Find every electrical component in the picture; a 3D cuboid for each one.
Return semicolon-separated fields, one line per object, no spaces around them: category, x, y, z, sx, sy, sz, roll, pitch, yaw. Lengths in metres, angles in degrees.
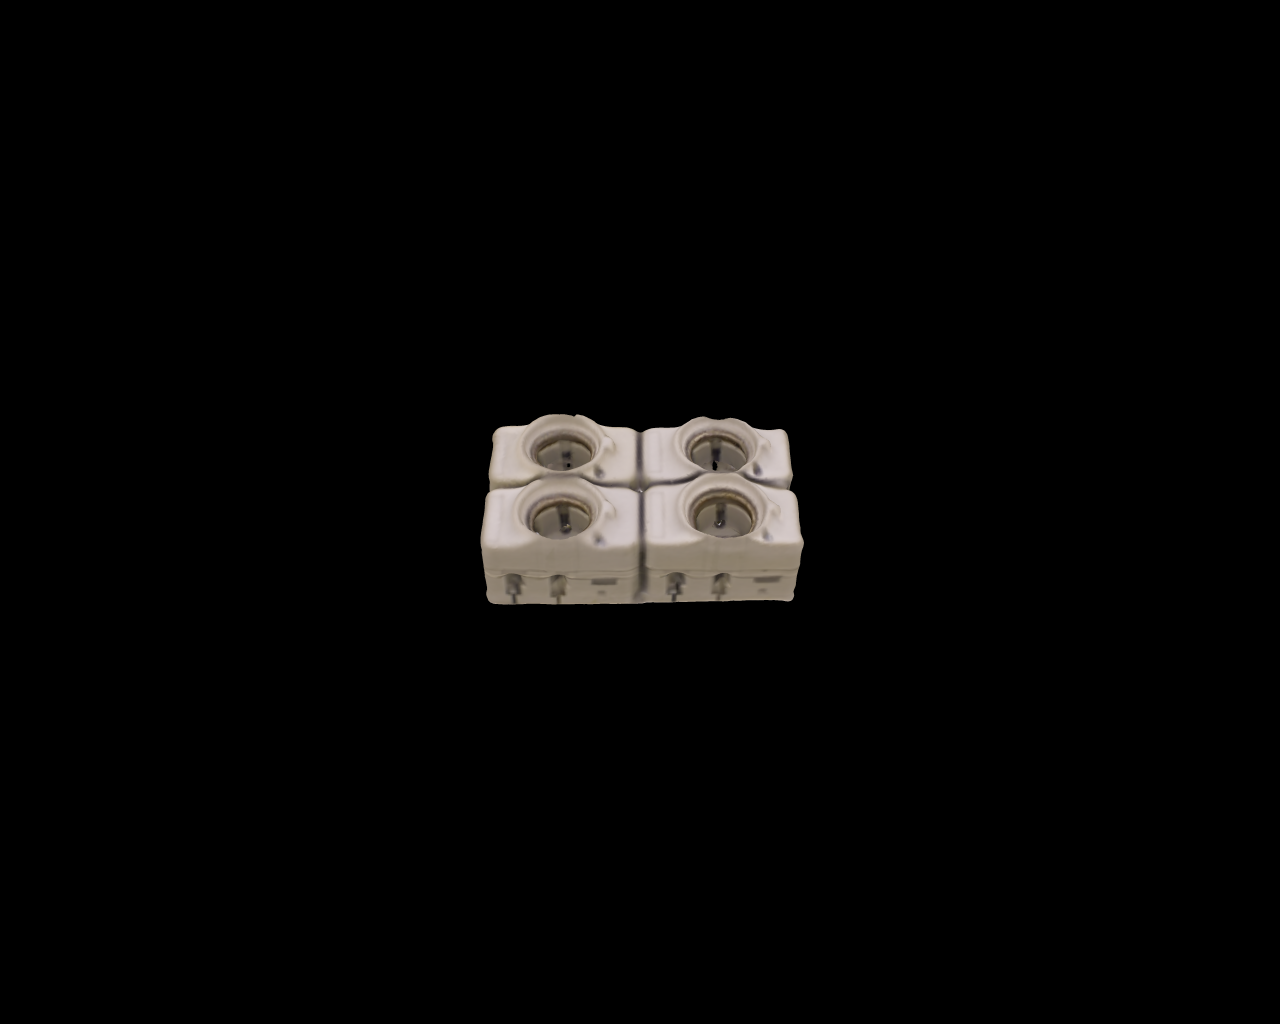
electrical component;0.001;-0.003;0.650;0.186;0.105;0.060;0;-43;0
